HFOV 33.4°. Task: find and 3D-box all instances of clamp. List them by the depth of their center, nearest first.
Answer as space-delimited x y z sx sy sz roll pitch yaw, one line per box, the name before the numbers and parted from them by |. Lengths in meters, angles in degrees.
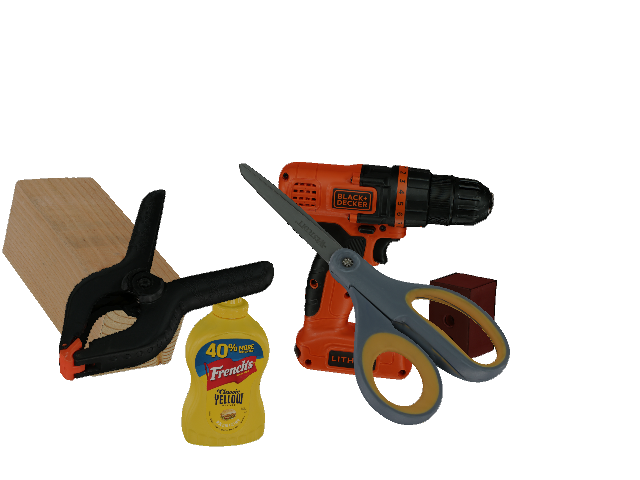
clamp | -0.131 0.031 0.773 0.120 0.039 0.171 37 51 26

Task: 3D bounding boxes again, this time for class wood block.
wood block | -0.223 0.029 1.044 0.090 0.091 0.206 -5 36 -41

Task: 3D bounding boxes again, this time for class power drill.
power drill | 0.051 0.025 0.935 0.184 0.188 0.057 6 16 7

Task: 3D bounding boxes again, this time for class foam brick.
foam brick | 0.147 0.078 1.111 0.053 0.078 0.051 10 17 40

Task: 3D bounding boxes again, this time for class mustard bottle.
mustard bottle | -0.108 0.141 1.231 0.096 0.192 0.058 0 18 -14

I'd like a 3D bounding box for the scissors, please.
scissors | 0.011 0.033 0.616 0.202 0.096 0.016 29 -30 14
